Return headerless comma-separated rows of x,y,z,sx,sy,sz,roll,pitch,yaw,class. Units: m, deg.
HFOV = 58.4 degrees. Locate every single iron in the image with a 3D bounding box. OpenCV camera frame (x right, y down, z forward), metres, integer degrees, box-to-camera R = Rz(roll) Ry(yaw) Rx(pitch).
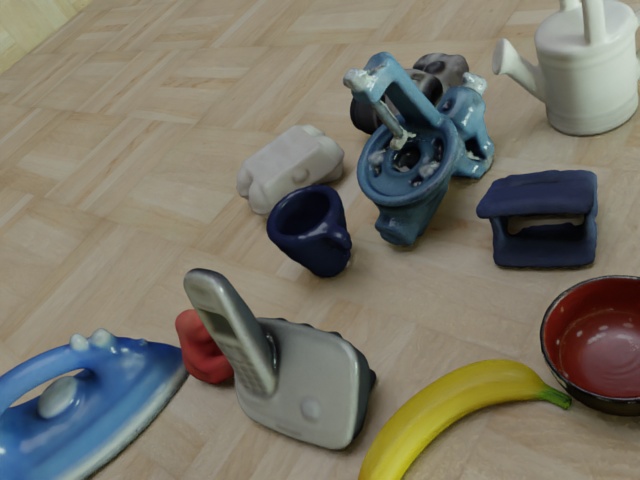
-0.276,0.167,0.623,0.258,0.142,0.118,-37,41,-6,iron

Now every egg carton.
-0.042,-0.095,0.798,0.150,0.070,0.107,-37,41,-7,egg carton

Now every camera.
0.114,-0.192,0.775,0.136,0.101,0.143,16,59,40,camera

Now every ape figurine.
-0.124,0.111,0.625,0.076,0.092,0.078,-16,43,17,ape figurine

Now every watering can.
0.281,-0.216,0.627,0.173,0.195,0.100,-31,41,1,watering can

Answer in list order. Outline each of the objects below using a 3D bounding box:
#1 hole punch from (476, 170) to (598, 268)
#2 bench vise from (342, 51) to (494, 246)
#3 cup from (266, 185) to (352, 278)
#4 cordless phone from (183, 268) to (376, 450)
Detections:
0.214,-0.035,0.566,0.108,0.091,0.101,-3,48,29,hole punch
0.101,-0.130,0.630,0.121,0.220,0.207,4,52,34,bench vise
0.006,0.002,0.652,0.092,0.095,0.117,-46,43,-16,cup
-0.040,0.100,0.513,0.147,0.186,0.094,5,52,34,cordless phone
